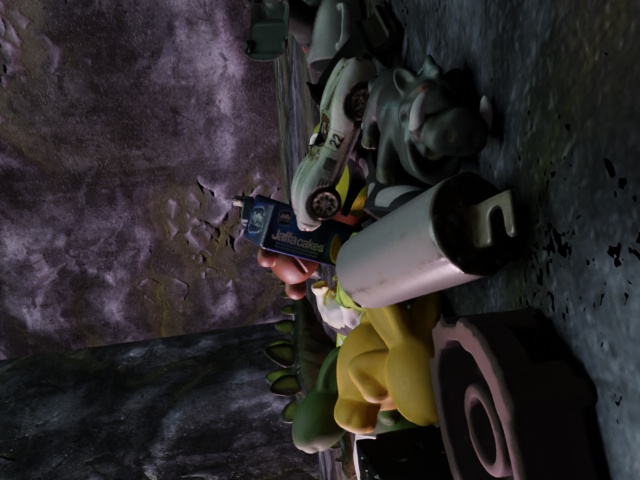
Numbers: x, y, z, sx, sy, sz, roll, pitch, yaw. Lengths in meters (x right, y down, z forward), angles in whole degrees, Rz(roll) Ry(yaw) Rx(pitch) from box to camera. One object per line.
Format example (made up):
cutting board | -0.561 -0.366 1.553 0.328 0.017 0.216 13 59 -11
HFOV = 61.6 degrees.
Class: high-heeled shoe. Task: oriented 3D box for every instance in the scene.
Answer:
high-heeled shoe | 0.092 -0.082 0.580 0.249 0.086 0.145 15 80 63

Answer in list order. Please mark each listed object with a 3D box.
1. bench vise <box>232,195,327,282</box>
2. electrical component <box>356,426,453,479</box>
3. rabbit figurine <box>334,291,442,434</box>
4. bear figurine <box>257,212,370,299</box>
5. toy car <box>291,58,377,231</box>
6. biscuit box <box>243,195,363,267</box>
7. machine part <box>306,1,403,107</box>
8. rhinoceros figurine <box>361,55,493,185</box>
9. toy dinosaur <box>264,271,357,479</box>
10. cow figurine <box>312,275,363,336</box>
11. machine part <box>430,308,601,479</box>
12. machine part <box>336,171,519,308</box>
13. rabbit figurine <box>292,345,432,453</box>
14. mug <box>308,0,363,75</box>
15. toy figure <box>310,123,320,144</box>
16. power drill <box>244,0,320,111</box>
bench vise | -0.051 -0.037 1.035 0.129 0.241 0.223 108 171 -82
electrical component | 0.098 0.227 0.522 0.134 0.115 0.058 -159 65 -80
rabbit figurine | 0.092 0.130 0.559 0.173 0.122 0.162 167 109 -78
bear figurine | -0.012 -0.016 0.829 0.120 0.196 0.132 47 175 -26
toy car | 0.012 -0.105 0.605 0.074 0.056 0.201 -120 50 -68
biscuit box | -0.001 -0.002 0.720 0.059 0.202 0.062 21 94 53
machine part | 0.040 -0.212 0.641 0.139 0.039 0.084 -42 48 32
rhinoceros figurine | 0.090 -0.105 0.473 0.190 0.073 0.112 -107 23 -63
toy dinosaur | -0.010 0.237 1.062 0.105 0.199 0.472 95 165 -46
cow figurine | 0.058 0.115 0.790 0.167 0.068 0.098 22 127 57
machine part | 0.133 0.134 0.390 0.179 0.056 0.179 173 89 -84
machine part | 0.079 0.008 0.450 0.243 0.079 0.079 143 121 -64
rabbit figurine | 0.046 0.215 0.694 0.121 0.170 0.159 118 144 -77
mug | 0.024 -0.296 0.750 0.109 0.081 0.107 160 111 -86
toy figure | 0.022 -0.118 0.935 0.089 0.082 0.179 -111 13 -62
power drill | -0.023 -0.303 0.823 0.086 0.207 0.231 13 108 35
